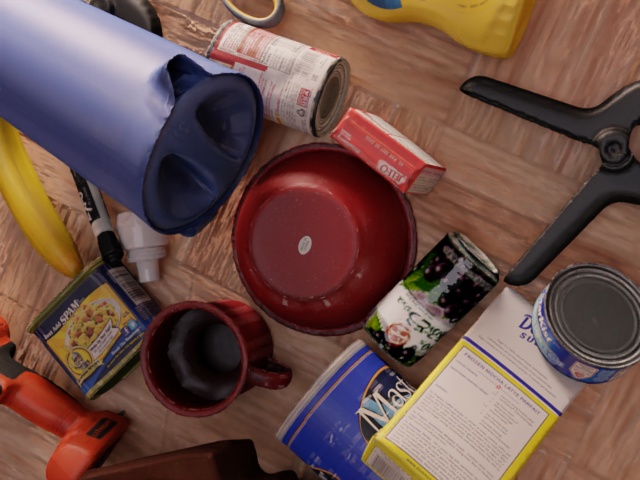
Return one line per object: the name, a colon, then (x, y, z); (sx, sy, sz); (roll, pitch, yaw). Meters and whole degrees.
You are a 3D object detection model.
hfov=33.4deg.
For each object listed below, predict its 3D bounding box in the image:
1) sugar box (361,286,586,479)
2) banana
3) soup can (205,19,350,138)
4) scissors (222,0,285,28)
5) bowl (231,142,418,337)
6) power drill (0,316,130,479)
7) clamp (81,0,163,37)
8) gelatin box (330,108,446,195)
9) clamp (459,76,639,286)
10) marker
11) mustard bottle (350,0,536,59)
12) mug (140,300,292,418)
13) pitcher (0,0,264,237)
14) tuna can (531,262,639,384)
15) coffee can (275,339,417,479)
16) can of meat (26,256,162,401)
sugar box: (0.120, 0.123, 0.777); (0.093, 0.176, 0.048); (40, 145, 13)
banana: (-0.261, -0.050, 0.937); (0.037, 0.070, 0.198); (-24, 87, -23)
soup can: (-0.035, -0.130, 0.857); (0.102, 0.068, 0.068); (21, 98, 15)
scissors: (-0.083, -0.262, 0.894); (0.096, 0.016, 0.202); (-39, 73, 4)
bowl: (-0.006, 0.001, 0.861); (0.162, 0.055, 0.162); (1, 93, 17)
power drill: (-0.262, 0.135, 0.891); (0.187, 0.184, 0.057); (37, 104, 3)
clamp: (-0.179, -0.207, 0.916); (0.120, 0.039, 0.171); (-39, 84, 21)
gelatin box: (0.054, -0.066, 0.821); (0.073, 0.089, 0.030); (39, 102, 12)
clamp: (0.212, -0.074, 0.798); (0.210, 0.036, 0.164); (-20, 85, 15)
marker: (-0.193, -0.029, 0.915); (0.020, 0.020, 0.121); (-34, 61, 16)
mustard bottle: (0.073, -0.213, 0.825); (0.192, 0.058, 0.096); (22, 100, 16)
mug: (-0.077, 0.095, 0.873); (0.117, 0.081, 0.093); (15, 97, 16)
pitcher: (-0.174, -0.108, 0.840); (0.243, 0.144, 0.149); (31, 104, 25)
tuna can: (0.200, 0.062, 0.785); (0.086, 0.034, 0.086); (5, 59, -9)
coffee can: (0.051, 0.161, 0.825); (0.140, 0.102, 0.103); (41, 103, 12)
can of meat: (-0.187, 0.076, 0.921); (0.102, 0.057, 0.084); (-44, 81, 14)
